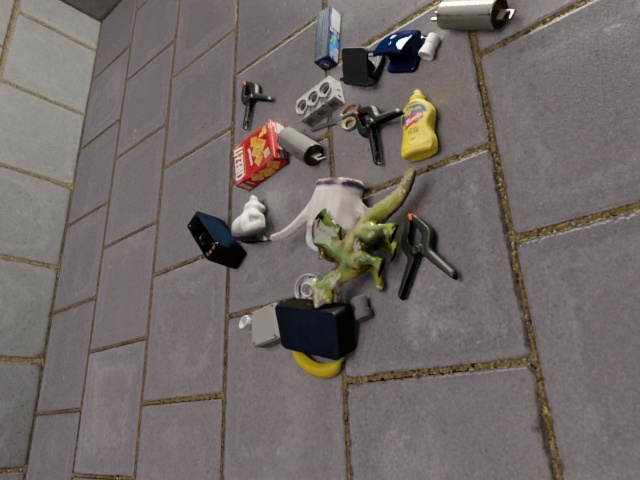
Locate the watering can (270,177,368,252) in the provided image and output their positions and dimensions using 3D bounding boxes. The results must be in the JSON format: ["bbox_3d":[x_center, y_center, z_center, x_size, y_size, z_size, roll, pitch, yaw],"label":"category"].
[{"bbox_3d":[0.004,-0.073,1.459,0.348,0.103,0.226,6,79,36],"label":"watering can"}]

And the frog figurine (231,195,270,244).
[{"bbox_3d":[-0.230,-0.071,1.688,0.136,0.123,0.160,-17,74,60],"label":"frog figurine"}]

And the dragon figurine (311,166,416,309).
[{"bbox_3d":[0.081,-0.013,1.310,0.244,0.121,0.411,17,88,25],"label":"dragon figurine"}]
